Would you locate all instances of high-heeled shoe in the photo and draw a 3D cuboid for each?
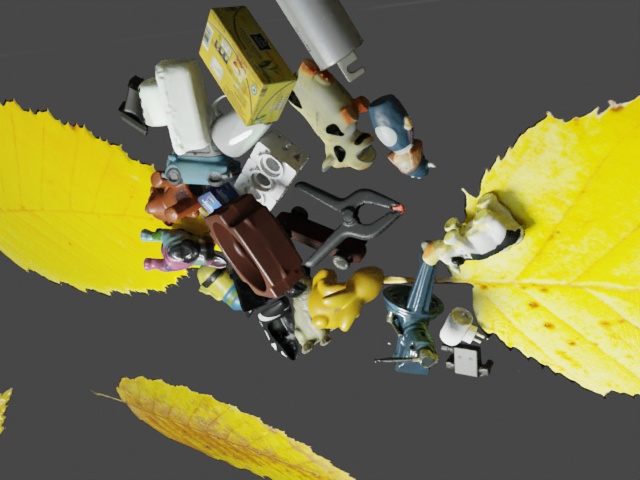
[{"bbox_3d":[-0.089,0.231,1.362,0.145,0.086,0.248,55,160,9],"label":"high-heeled shoe"}]

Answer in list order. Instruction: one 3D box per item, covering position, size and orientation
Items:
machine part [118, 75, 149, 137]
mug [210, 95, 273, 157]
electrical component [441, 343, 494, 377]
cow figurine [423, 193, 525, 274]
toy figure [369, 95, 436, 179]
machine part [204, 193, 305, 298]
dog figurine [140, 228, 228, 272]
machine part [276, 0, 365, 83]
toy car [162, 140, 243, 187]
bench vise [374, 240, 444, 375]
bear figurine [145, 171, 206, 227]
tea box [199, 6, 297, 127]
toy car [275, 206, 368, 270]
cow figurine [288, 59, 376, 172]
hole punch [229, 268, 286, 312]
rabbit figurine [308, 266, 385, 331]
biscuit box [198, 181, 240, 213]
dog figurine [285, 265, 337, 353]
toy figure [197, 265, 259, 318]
[{"bbox_3d":[-0.386,-0.282,1.128,0.084,0.039,0.139,41,143,2],"label":"machine part"},{"bbox_3d":[-0.143,-0.221,0.987,0.107,0.081,0.109,-22,102,36],"label":"mug"},{"bbox_3d":[0.315,0.258,1.147,0.102,0.045,0.078,-5,97,36],"label":"electrical component"},{"bbox_3d":[0.257,0.004,0.911,0.098,0.068,0.167,37,134,-12],"label":"cow figurine"},{"bbox_3d":[0.129,-0.157,0.863,0.154,0.058,0.064,57,175,-26],"label":"toy figure"},{"bbox_3d":[-0.129,0.012,1.066,0.201,0.087,0.201,55,159,-13],"label":"machine part"},{"bbox_3d":[-0.310,0.023,1.300,0.219,0.191,0.108,-1,90,19],"label":"dog figurine"},{"bbox_3d":[-0.014,-0.335,0.771,0.079,0.079,0.243,-14,119,43],"label":"machine part"},{"bbox_3d":[-0.241,-0.165,1.091,0.162,0.109,0.102,5,108,22],"label":"toy car"},{"bbox_3d":[0.183,0.122,1.011,0.129,0.224,0.240,12,109,3],"label":"bench vise"},{"bbox_3d":[-0.352,-0.090,1.227,0.196,0.132,0.120,-15,97,39],"label":"bear figurine"},{"bbox_3d":[-0.119,-0.279,0.863,0.170,0.068,0.098,57,144,14],"label":"tea box"},{"bbox_3d":[-0.002,-0.003,1.081,0.202,0.089,0.053,21,142,18],"label":"toy car"},{"bbox_3d":[0.019,-0.194,0.882,0.195,0.085,0.127,48,141,-9],"label":"cow figurine"},{"bbox_3d":[-0.145,0.102,1.307,0.142,0.092,0.115,-24,83,50],"label":"hole punch"},{"bbox_3d":[0.055,0.111,1.126,0.173,0.162,0.122,-31,96,30],"label":"rabbit figurine"},{"bbox_3d":[-0.180,-0.040,1.196,0.059,0.063,0.202,-21,115,45],"label":"biscuit box"},{"bbox_3d":[-0.040,0.154,1.273,0.190,0.121,0.172,54,135,0],"label":"dog figurine"},{"bbox_3d":[-0.232,0.118,1.377,0.180,0.082,0.089,37,130,6],"label":"toy figure"}]
